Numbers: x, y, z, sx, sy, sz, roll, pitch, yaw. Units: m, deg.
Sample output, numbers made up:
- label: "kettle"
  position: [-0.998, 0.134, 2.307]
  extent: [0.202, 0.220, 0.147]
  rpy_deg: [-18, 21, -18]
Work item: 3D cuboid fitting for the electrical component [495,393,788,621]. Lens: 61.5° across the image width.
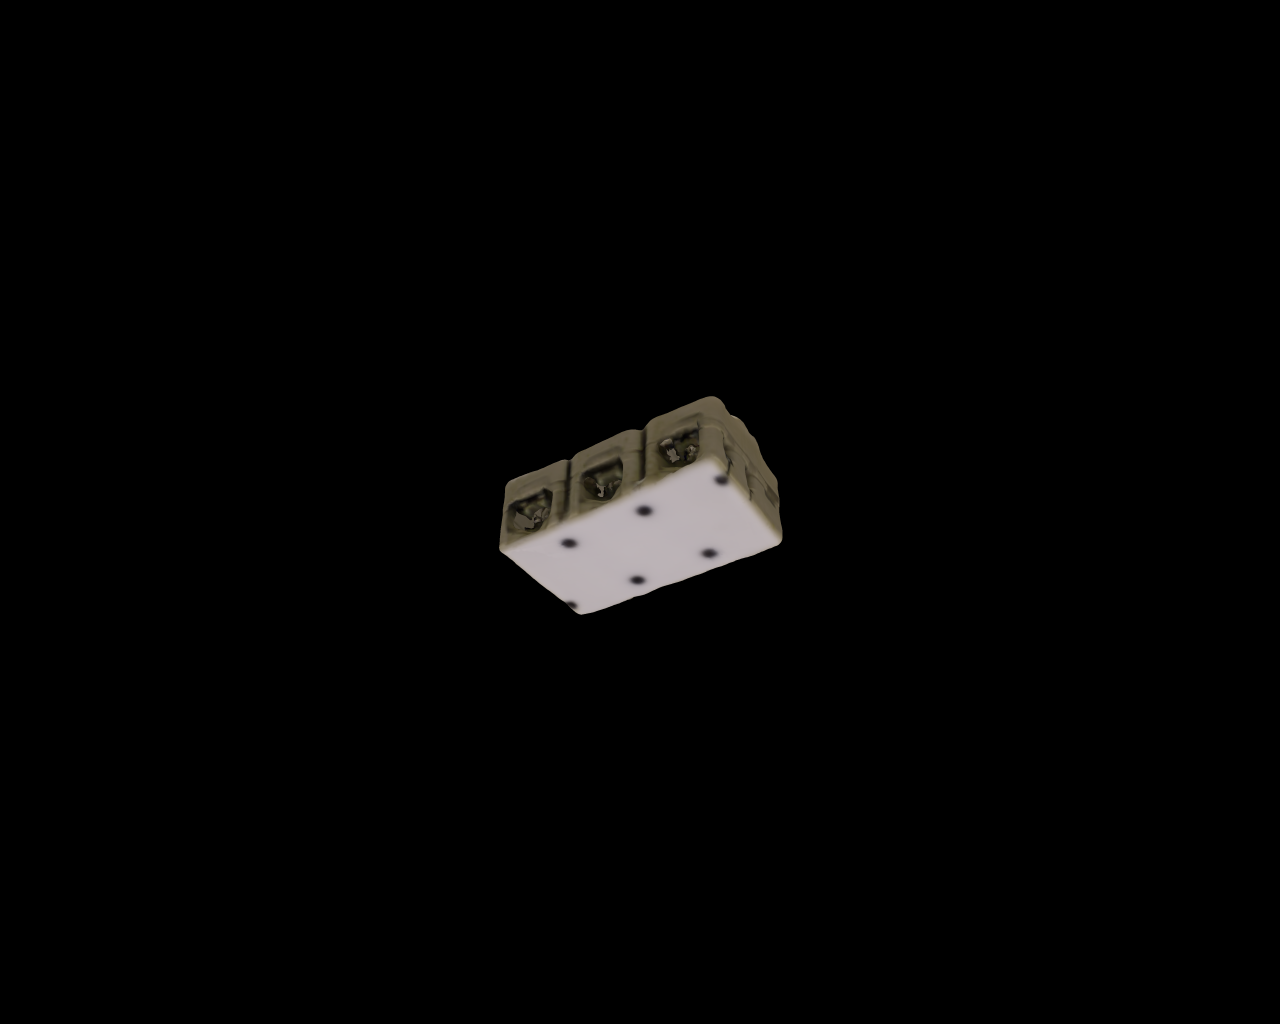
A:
- label: "electrical component"
  position: [0.001, -0.003, 0.650]
  extent: [0.150, 0.062, 0.089]
  rpy_deg: [-21, -45, 24]
